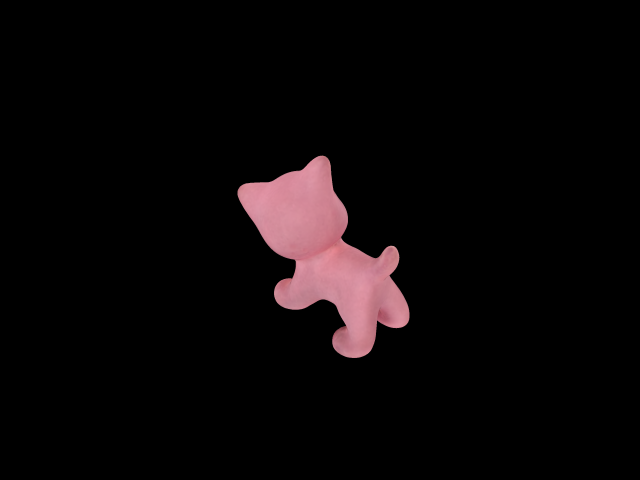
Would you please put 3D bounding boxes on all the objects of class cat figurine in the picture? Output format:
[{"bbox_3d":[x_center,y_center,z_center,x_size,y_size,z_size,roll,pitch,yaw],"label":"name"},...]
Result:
[{"bbox_3d":[0.004,0.001,0.400,0.127,0.118,0.067,30,49,31],"label":"cat figurine"}]
